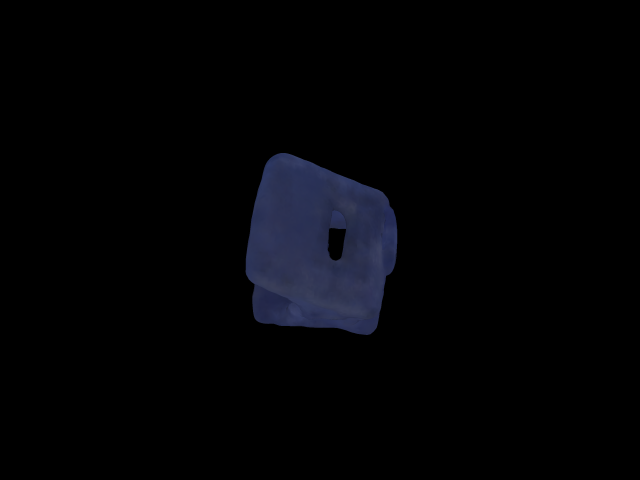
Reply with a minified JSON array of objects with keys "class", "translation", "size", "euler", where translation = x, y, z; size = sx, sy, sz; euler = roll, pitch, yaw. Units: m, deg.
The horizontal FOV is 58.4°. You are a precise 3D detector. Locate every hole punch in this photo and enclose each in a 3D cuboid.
[{"class":"hole punch","translation":[0.004,0.001,0.400],"size":[0.101,0.091,0.108],"euler":[5,59,3]}]
